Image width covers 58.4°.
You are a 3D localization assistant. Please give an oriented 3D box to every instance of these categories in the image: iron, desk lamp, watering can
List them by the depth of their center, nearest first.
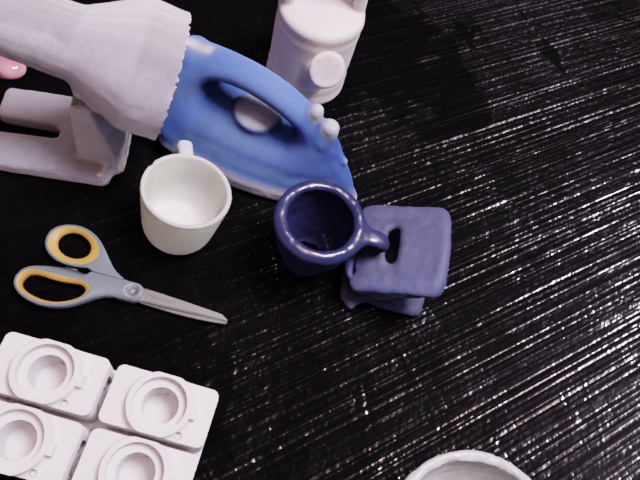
[{"bbox_3d":[-0.224,-0.142,0.535,0.203,0.213,0.118,7,64,-10],"label":"desk lamp"},{"bbox_3d":[-0.060,-0.131,0.609,0.258,0.141,0.119,26,62,0],"label":"iron"},{"bbox_3d":[0.003,-0.245,0.648,0.101,0.194,0.172,-19,71,-20],"label":"watering can"}]

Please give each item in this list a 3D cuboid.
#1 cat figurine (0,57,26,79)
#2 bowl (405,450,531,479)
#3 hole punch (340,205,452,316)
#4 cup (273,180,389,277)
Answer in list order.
[{"bbox_3d":[-0.362,-0.225,0.595,0.128,0.117,0.067,-24,72,-22],"label":"cat figurine"},{"bbox_3d":[0.124,0.274,0.499,0.167,0.074,0.167,5,64,-11],"label":"bowl"},{"bbox_3d":[0.078,0.018,0.600,0.101,0.091,0.109,14,63,-6],"label":"hole punch"},{"bbox_3d":[0.005,0.002,0.588,0.118,0.095,0.092,16,63,-5],"label":"cup"}]
